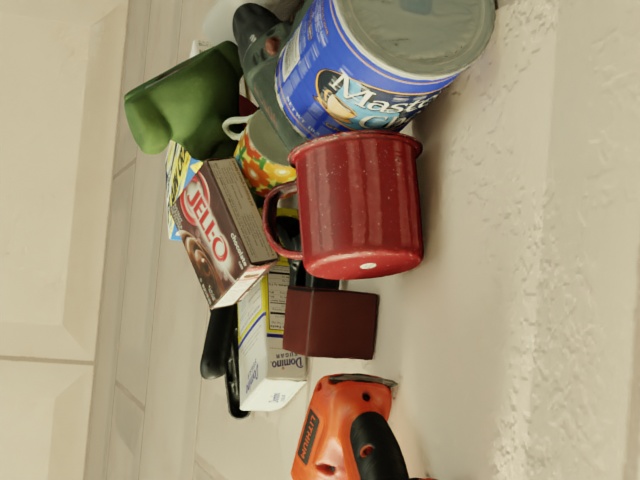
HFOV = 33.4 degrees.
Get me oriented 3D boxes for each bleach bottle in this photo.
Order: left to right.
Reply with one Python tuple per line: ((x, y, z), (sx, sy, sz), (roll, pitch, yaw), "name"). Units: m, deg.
((-0.031, -0.264, 1.014), (0.102, 0.068, 0.251), (-47, 5, -30), "bleach bottle")

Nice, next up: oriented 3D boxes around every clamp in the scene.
((-0.095, 0.068, 1.086), (0.164, 0.036, 0.210), (73, -166, -73), "clamp")
((-0.006, 0.001, 0.908), (0.171, 0.039, 0.120), (-105, 21, -44), "clamp")

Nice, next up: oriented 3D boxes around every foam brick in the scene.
((0.007, 0.063, 0.818), (0.078, 0.053, 0.051), (176, 99, -75), "foam brick")

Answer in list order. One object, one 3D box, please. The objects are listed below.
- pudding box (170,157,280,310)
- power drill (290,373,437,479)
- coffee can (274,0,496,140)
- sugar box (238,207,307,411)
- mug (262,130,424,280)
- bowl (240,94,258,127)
((-0.089, -0.007, 0.979), (0.090, 0.039, 0.113), (-46, 64, 49), "pudding box")
((0.031, 0.191, 0.690), (0.188, 0.057, 0.185), (-118, 41, -57), "power drill")
((0.037, -0.126, 0.691), (0.140, 0.102, 0.103), (138, 135, -67), "coffee can")
((-0.048, 0.066, 1.014), (0.093, 0.048, 0.176), (127, 142, -58), "sugar box")
((0.015, -0.019, 0.722), (0.093, 0.117, 0.081), (33, -129, -68), "mug")
((-0.090, -0.092, 1.189), (0.162, 0.055, 0.162), (-174, 90, -73), "bowl")
